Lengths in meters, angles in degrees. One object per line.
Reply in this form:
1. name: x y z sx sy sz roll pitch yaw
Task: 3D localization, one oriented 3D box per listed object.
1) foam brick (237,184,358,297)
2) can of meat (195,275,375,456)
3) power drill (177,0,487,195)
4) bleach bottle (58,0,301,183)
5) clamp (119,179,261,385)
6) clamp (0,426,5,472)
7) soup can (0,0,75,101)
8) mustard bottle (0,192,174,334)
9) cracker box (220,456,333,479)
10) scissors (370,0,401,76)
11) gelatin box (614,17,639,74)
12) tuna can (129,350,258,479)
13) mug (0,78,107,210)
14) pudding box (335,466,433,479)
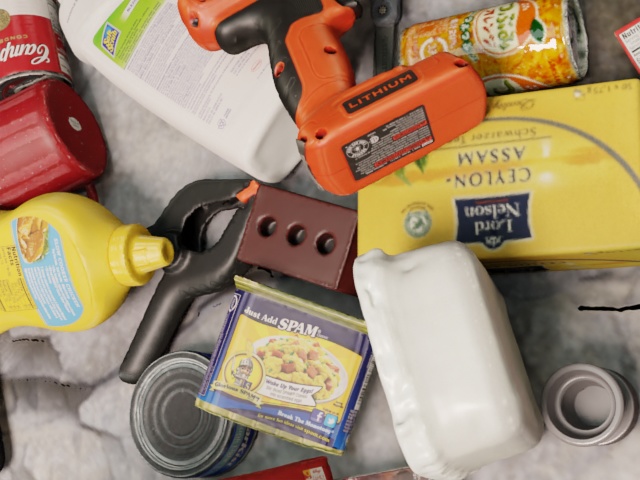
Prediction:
1. foam brick: -0.005 0.001 0.688 0.078 0.051 0.053 16 88 28
2. can of meat: -0.018 0.078 0.660 0.102 0.057 0.084 19 85 4
3. power drill: 0.023 -0.129 0.631 0.184 0.057 0.188 -30 53 2
4. bleach bottle: -0.102 -0.141 0.757 0.251 0.068 0.102 36 93 30
5. clamp: -0.104 0.006 0.745 0.172 0.039 0.120 -43 69 15
6. clamp: -0.275 0.071 0.818 0.165 0.036 0.210 22 91 27
7. soup can: -0.231 -0.154 0.820 0.069 0.068 0.102 -22 71 21
8. mustard bottle: -0.186 0.017 0.728 0.192 0.058 0.096 -6 108 24
9. cracker box: -0.109 0.202 0.618 0.214 0.163 0.072 -32 70 32
10. scissors: 0.059 -0.164 0.706 0.096 0.016 0.202 -19 73 23
11. gelatin box: 0.222 -0.100 0.606 0.073 0.030 0.089 -32 69 19
12. tuna can: -0.085 0.117 0.717 0.086 0.033 0.086 -5 79 25
13. mug: -0.206 -0.056 0.785 0.082 0.093 0.117 -24 102 15
14. pudding box: 0.045 0.194 0.635 0.090 0.039 0.113 -16 73 24
